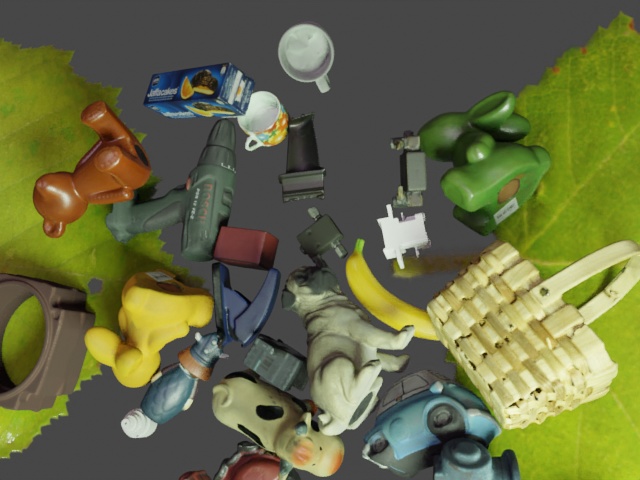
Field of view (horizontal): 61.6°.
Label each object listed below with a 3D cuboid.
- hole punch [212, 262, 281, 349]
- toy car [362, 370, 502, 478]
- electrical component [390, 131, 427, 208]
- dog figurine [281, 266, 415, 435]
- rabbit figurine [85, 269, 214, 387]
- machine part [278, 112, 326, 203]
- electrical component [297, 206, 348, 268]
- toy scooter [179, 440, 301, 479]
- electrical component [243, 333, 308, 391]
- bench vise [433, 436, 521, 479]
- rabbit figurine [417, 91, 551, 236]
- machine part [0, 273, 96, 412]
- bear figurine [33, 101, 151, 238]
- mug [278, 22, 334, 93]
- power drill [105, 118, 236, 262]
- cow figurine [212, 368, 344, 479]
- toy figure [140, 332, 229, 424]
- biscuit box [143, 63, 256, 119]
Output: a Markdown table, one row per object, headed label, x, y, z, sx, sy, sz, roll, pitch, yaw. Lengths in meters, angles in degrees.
| label | x | y | z | sx | sy | sz | roll | pitch | yaw |
| --- | --- | --- | --- | --- | --- | --- | --- | --- | --- |
| hole punch | -0.099 | 0.090 | 0.743 | 0.092 | 0.142 | 0.115 | -1 | 83 | -6 |
| toy car | 0.128 | 0.215 | 0.654 | 0.162 | 0.109 | 0.103 | -29 | 43 | 21 |
| electrical component | 0.116 | -0.094 | 0.720 | 0.045 | 0.078 | 0.102 | -4 | 102 | -2 |
| dog figurine | 0.002 | 0.132 | 0.688 | 0.191 | 0.121 | 0.172 | 30 | 46 | 26 |
| rabbit figurine | -0.250 | 0.143 | 0.778 | 0.122 | 0.162 | 0.173 | 27 | 103 | 10 |
| machine part | -0.027 | -0.125 | 0.820 | 0.084 | 0.039 | 0.139 | -5 | 76 | 23 |
| electrical component | -0.002 | -0.002 | 0.787 | 0.063 | 0.021 | 0.094 | -36 | 68 | 7 |
| toy scooter | -0.118 | 0.334 | 0.711 | 0.135 | 0.075 | 0.184 | 42 | 96 | 24 |
| electrical component | -0.058 | 0.162 | 0.711 | 0.075 | 0.119 | 0.047 | 28 | 86 | 20 |
| bench vise | 0.207 | 0.319 | 0.569 | 0.241 | 0.129 | 0.223 | 1 | 98 | 11 |
| rabbit figurine | 0.200 | -0.120 | 0.703 | 0.159 | 0.121 | 0.170 | -45 | 52 | 11 |
| machine part | -0.483 | 0.161 | 0.871 | 0.201 | 0.087 | 0.201 | 10 | 81 | 20 |
| bear figurine | -0.359 | -0.096 | 0.795 | 0.196 | 0.131 | 0.120 | -23 | 68 | 3 |
| mug | -0.011 | -0.286 | 0.828 | 0.081 | 0.109 | 0.107 | -28 | 26 | 17 |
| power drill | -0.231 | -0.076 | 0.860 | 0.207 | 0.086 | 0.232 | -4 | 75 | 10 |
| cow figurine | -0.056 | 0.233 | 0.688 | 0.195 | 0.127 | 0.085 | 23 | 87 | 25 |
| toy figure | -0.195 | 0.194 | 0.781 | 0.154 | 0.064 | 0.058 | -49 | 30 | -4 |
| biscuit box | -0.198 | -0.235 | 0.862 | 0.203 | 0.059 | 0.062 | 8 | 79 | 39 |
